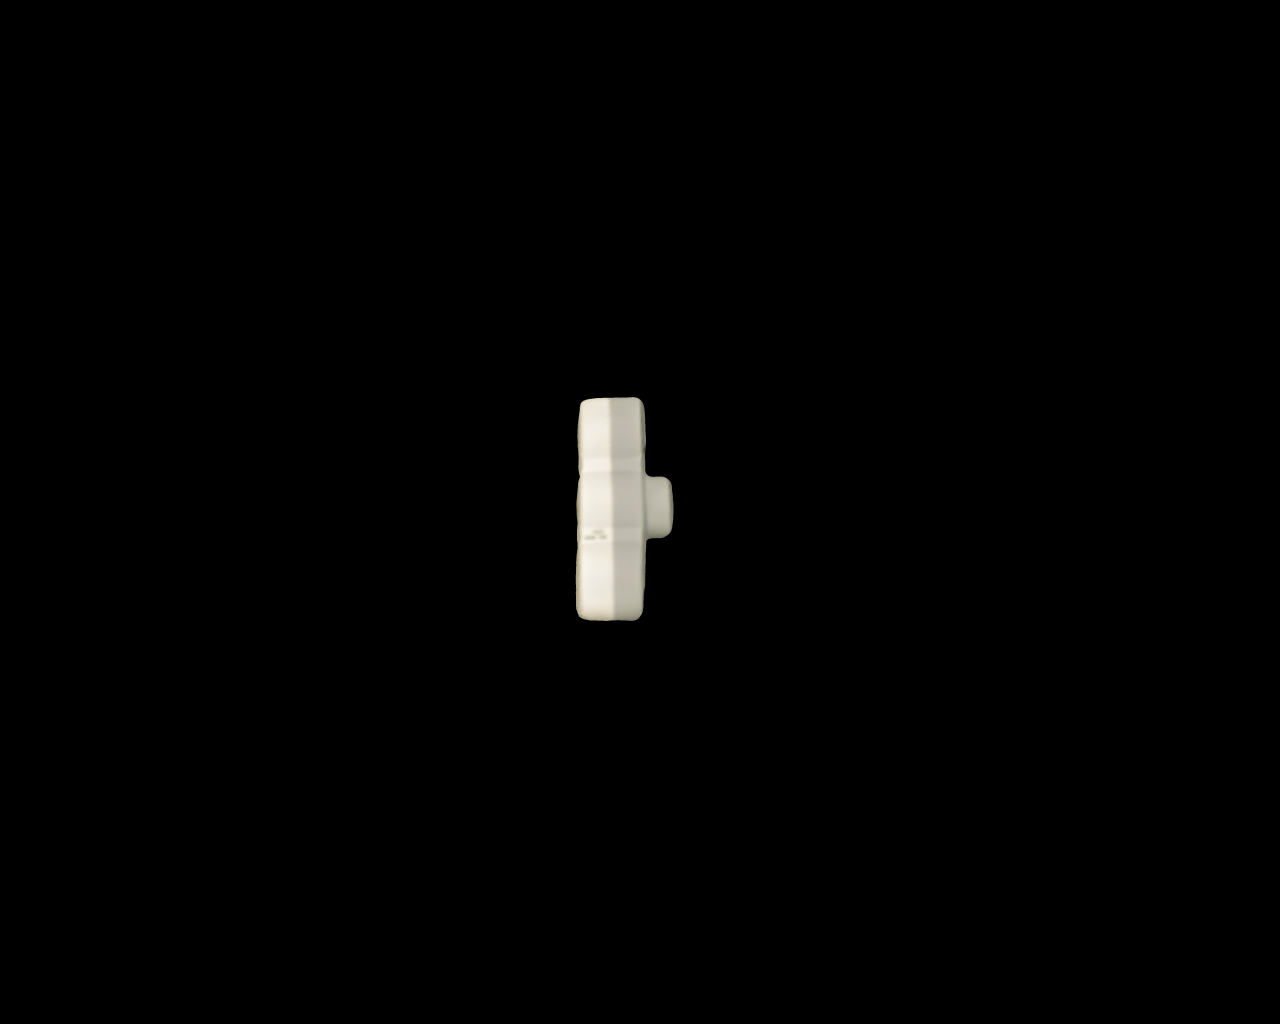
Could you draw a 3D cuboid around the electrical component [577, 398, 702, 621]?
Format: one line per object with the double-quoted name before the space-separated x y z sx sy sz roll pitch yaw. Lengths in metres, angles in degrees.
"electrical component" 0.001 -0.003 0.650 0.074 0.138 0.052 0 -15 0
